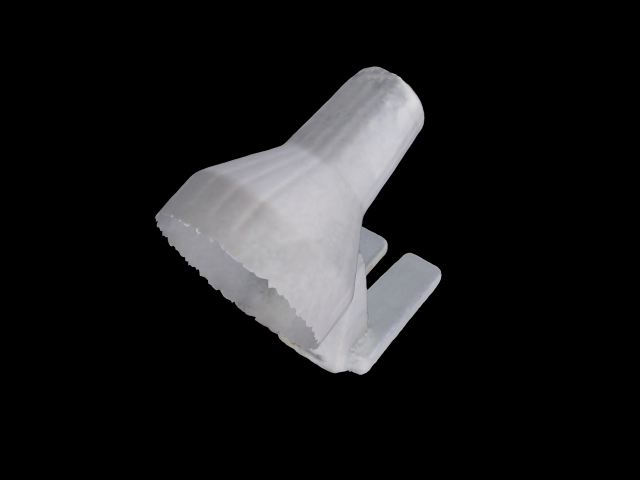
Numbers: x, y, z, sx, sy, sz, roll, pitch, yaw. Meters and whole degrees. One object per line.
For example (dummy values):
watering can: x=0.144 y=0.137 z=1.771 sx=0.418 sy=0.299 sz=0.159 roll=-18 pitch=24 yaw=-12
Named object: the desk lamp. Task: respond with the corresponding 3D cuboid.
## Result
desk lamp: x=0.004 y=0.001 z=0.400 sx=0.117 sy=0.214 sz=0.204 roll=29 pitch=54 yaw=25
